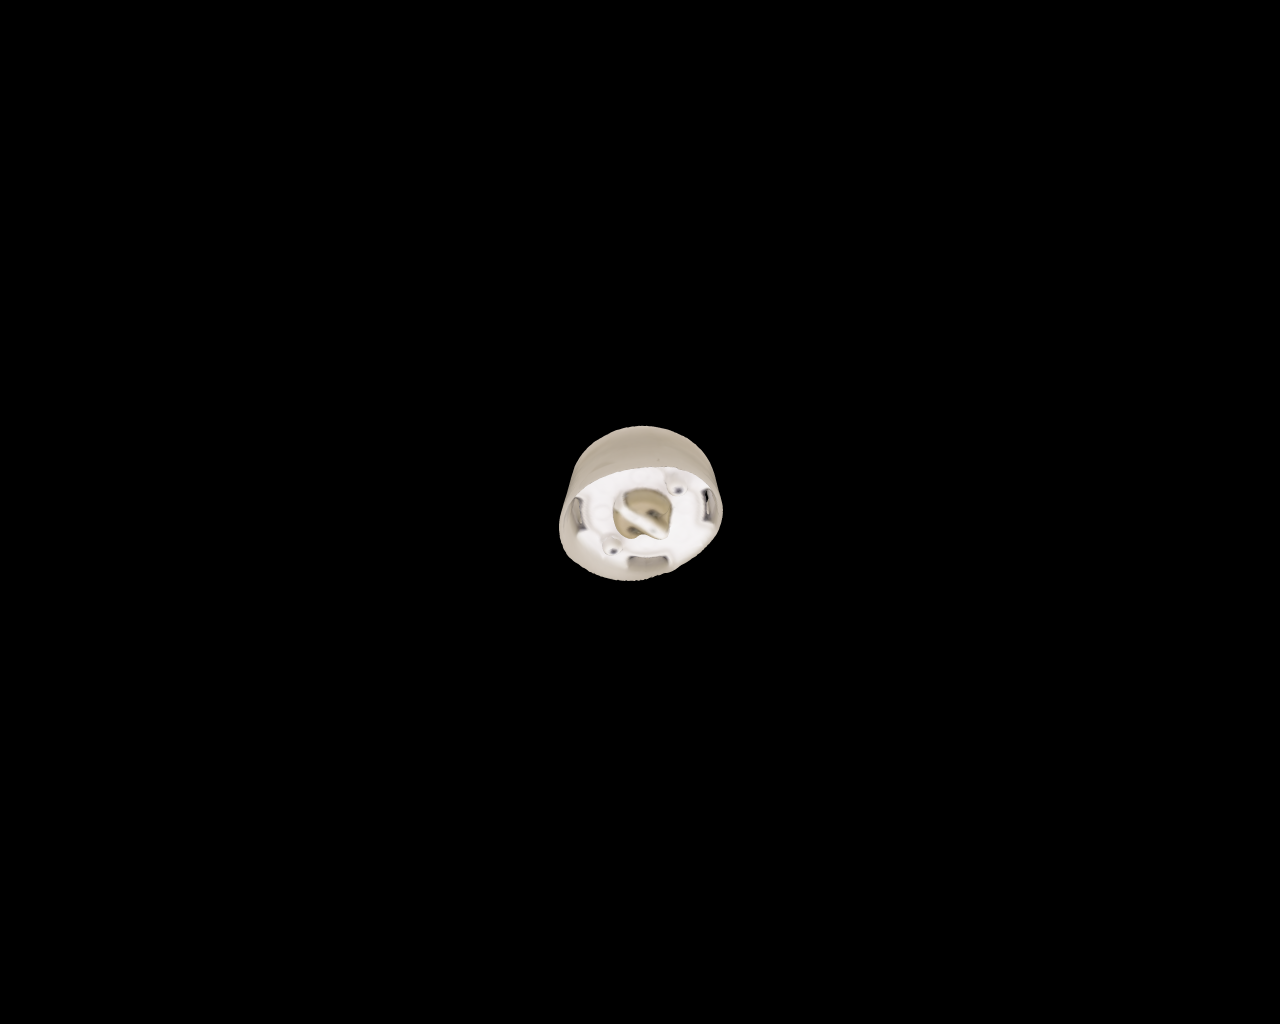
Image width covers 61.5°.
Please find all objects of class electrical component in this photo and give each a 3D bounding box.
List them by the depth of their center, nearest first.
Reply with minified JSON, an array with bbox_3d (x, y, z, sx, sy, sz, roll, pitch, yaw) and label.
[{"bbox_3d":[0.001,-0.003,0.650,0.099,0.099,0.064,0,37,0],"label":"electrical component"}]
